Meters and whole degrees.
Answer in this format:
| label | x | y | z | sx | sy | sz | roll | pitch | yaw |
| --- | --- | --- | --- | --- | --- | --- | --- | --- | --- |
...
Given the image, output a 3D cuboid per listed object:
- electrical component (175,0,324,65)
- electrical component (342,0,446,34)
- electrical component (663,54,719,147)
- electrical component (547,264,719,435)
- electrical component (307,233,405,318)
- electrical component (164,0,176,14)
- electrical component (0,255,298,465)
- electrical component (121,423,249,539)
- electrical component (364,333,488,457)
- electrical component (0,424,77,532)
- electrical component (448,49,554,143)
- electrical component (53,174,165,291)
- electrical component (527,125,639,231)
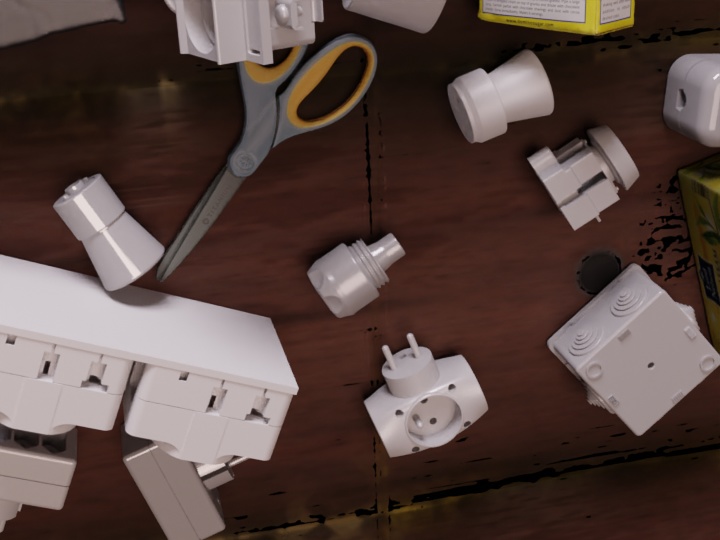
| label | x | y | z | sx | sy | sz | roll | pitch | yaw |
| --- | --- | --- | --- | --- | --- | --- | --- | --- | --- |
| electrical component | -0.060 | -0.172 | 0.544 | 0.063 | 0.079 | 0.121 | -17 | 116 | -31 |
| electrical component | 0.018 | -0.192 | 0.603 | 0.060 | 0.108 | 0.108 | 9 | 109 | -11 |
| electrical component | 0.261 | -0.113 | 0.720 | 0.095 | 0.059 | 0.053 | -3 | 112 | -13 |
| electrical component | 0.200 | 0.059 | 0.778 | 0.100 | 0.048 | 0.100 | -43 | 115 | 5 |
| electrical component | 0.000 | 0.000 | 0.707 | 0.062 | 0.043 | 0.043 | -35 | 115 | 0 |
| electrical component | -0.070 | -0.181 | 0.609 | 0.095 | 0.059 | 0.053 | -15 | 114 | -8 |
| electrical component | -0.143 | 0.056 | 0.659 | 0.186 | 0.105 | 0.060 | 15 | 106 | -19 |
| electrical component | -0.110 | 0.132 | 0.729 | 0.076 | 0.047 | 0.083 | -24 | 115 | -4 |
| electrical component | 0.040 | 0.081 | 0.748 | 0.077 | 0.044 | 0.079 | -25 | 114 | -3 |
| electrical component | -0.235 | 0.137 | 0.699 | 0.083 | 0.047 | 0.075 | 15 | 107 | -19 |
| electrical component | 0.089 | -0.110 | 0.686 | 0.055 | 0.045 | 0.045 | -23 | 115 | -4 |
| electrical component | -0.156 | -0.026 | 0.659 | 0.044 | 0.044 | 0.065 | -33 | 110 | 0 |
| electrical component | 0.152 | -0.064 | 0.720 | 0.055 | 0.048 | 0.066 | -33 | 115 | 9 |
